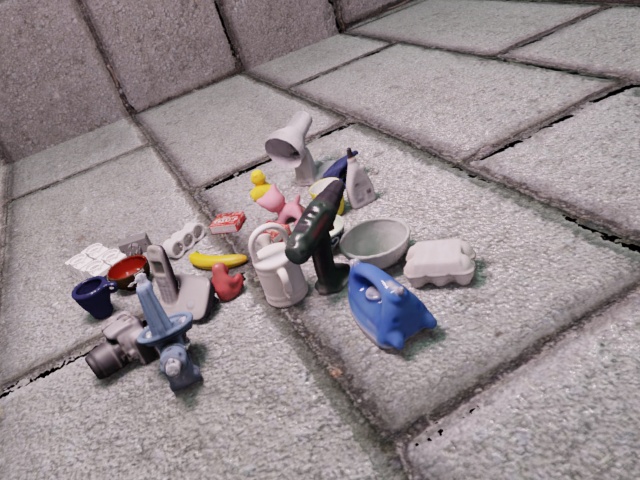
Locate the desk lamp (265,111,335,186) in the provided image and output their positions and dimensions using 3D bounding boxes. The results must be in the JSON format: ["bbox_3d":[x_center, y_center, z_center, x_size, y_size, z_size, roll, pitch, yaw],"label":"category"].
[{"bbox_3d":[-0.060,-0.273,1.759,0.117,0.214,0.203,4,37,32],"label":"desk lamp"}]

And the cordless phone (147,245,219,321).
[{"bbox_3d":[-0.327,0.095,1.330,0.147,0.185,0.094,0,35,27],"label":"cordless phone"}]

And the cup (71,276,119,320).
[{"bbox_3d":[-0.550,0.149,1.445,0.117,0.095,0.091,-13,31,8],"label":"cup"}]

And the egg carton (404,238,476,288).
[{"bbox_3d":[0.256,0.050,1.222,0.150,0.069,0.107,-6,33,19],"label":"egg carton"}]

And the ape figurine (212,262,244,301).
[{"bbox_3d":[-0.230,0.093,1.376,0.077,0.092,0.076,2,36,29],"label":"ape figurine"}]

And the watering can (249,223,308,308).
[{"bbox_3d":[-0.104,0.046,1.288,0.101,0.194,0.172,-36,35,-28],"label":"watering can"}]

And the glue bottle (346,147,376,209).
[{"bbox_3d":[0.099,-0.173,1.558,0.078,0.173,0.037,-26,32,-14],"label":"glue bottle"}]

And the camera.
[{"bbox_3d":[-0.450,0.229,1.259,0.137,0.101,0.142,-35,35,-27],"label":"camera"}]

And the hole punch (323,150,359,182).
[{"bbox_3d":[0.064,-0.214,1.721,0.100,0.091,0.109,5,38,33],"label":"hole punch"}]

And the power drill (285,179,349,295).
[{"bbox_3d":[0.012,0.005,1.282,0.075,0.209,0.230,5,37,33],"label":"power drill"}]

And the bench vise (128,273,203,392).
[{"bbox_3d":[-0.303,0.178,1.151,0.122,0.220,0.206,-33,34,-24],"label":"bench vise"}]

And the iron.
[{"bbox_3d":[0.111,0.103,1.139,0.119,0.142,0.257,-29,33,-18],"label":"iron"}]

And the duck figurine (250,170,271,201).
[{"bbox_3d":[-0.190,-0.176,1.794,0.077,0.086,0.104,-13,31,8],"label":"duck figurine"}]

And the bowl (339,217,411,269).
[{"bbox_3d":[0.133,0.019,1.328,0.167,0.075,0.167,-13,31,8],"label":"bowl"}]

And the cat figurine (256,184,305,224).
[{"bbox_3d":[-0.106,-0.101,1.599,0.127,0.118,0.067,-3,34,22],"label":"cat figurine"}]
